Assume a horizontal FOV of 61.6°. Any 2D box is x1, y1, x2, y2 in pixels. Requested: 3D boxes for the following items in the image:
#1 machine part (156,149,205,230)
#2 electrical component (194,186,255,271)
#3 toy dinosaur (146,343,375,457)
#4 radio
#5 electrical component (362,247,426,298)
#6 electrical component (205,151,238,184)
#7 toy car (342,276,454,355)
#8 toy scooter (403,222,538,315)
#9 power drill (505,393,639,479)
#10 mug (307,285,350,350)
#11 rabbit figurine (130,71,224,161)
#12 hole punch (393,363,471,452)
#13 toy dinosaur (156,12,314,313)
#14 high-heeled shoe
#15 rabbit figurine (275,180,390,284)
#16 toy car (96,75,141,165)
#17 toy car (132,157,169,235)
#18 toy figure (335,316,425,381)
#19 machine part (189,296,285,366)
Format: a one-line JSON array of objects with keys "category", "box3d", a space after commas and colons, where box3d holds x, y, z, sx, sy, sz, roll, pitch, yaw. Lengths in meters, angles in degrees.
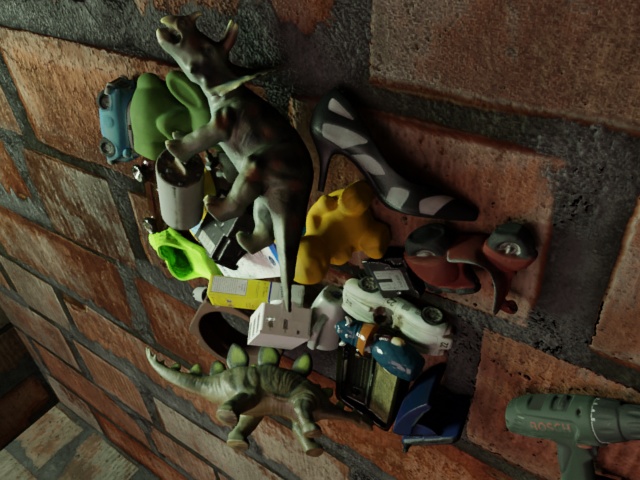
[{"category": "machine part", "box3d": [-0.235, -0.083, 0.911, 0.079, 0.079, 0.243, 41, 155, 7]}, {"category": "electrical component", "box3d": [-0.156, -0.030, 0.955, 0.058, 0.134, 0.115, 25, -168, -40]}, {"category": "toy dinosaur", "box3d": [-0.126, 0.289, 1.020, 0.472, 0.199, 0.105, 11, 122, 1]}, {"category": "radio", "box3d": [0.100, 0.247, 1.006, 0.131, 0.073, 0.229, 26, 137, 24]}, {"category": "electrical component", "box3d": [0.109, 0.050, 0.851, 0.119, 0.048, 0.074, -3, 120, 42]}, {"category": "electrical component", "box3d": [-0.157, -0.131, 0.937, 0.102, 0.045, 0.078, 16, 131, 33]}, {"category": "toy car", "box3d": [0.126, 0.126, 0.892, 0.202, 0.056, 0.073, 26, 137, 24]}, {"category": "toy scooter", "box3d": [0.208, 0.044, 0.736, 0.184, 0.075, 0.135, -2, 123, 37]}, {"category": "power drill", "box3d": [0.402, 0.314, 0.787, 0.232, 0.086, 0.207, -5, 123, 46]}, {"category": "mug", "box3d": [0.010, 0.142, 0.979, 0.081, 0.109, 0.107, 27, 126, 20]}, {"category": "rabbit figurine", "box3d": [-0.212, -0.210, 0.888, 0.170, 0.121, 0.158, 16, 125, 14]}, {"category": "hole punch", "box3d": [0.182, 0.284, 0.926, 0.116, 0.142, 0.092, -24, 108, 36]}, {"category": "toy dinosaur", "box3d": [-0.085, -0.118, 0.745, 0.405, 0.192, 0.131, 55, -175, 3]}, {"category": "high-heeled shoe", "box3d": [0.102, -0.113, 0.726, 0.249, 0.086, 0.145, 14, 96, 6]}, {"category": "rabbit figurine", "box3d": [-0.002, -0.002, 0.807, 0.163, 0.173, 0.121, 4, 129, 35]}, {"category": "toy car", "box3d": [-0.347, -0.218, 1.004, 0.103, 0.109, 0.161, 12, 122, 5]}, {"category": "toy car", "box3d": [-0.320, -0.091, 1.084, 0.053, 0.089, 0.201, 31, 138, 25]}, {"category": "toy figure", "box3d": [0.094, 0.173, 0.877, 0.155, 0.064, 0.057, 29, -178, 27]}, {"category": "machine part", "box3d": [-0.166, 0.187, 1.158, 0.201, 0.087, 0.201, 33, 133, -3]}]
